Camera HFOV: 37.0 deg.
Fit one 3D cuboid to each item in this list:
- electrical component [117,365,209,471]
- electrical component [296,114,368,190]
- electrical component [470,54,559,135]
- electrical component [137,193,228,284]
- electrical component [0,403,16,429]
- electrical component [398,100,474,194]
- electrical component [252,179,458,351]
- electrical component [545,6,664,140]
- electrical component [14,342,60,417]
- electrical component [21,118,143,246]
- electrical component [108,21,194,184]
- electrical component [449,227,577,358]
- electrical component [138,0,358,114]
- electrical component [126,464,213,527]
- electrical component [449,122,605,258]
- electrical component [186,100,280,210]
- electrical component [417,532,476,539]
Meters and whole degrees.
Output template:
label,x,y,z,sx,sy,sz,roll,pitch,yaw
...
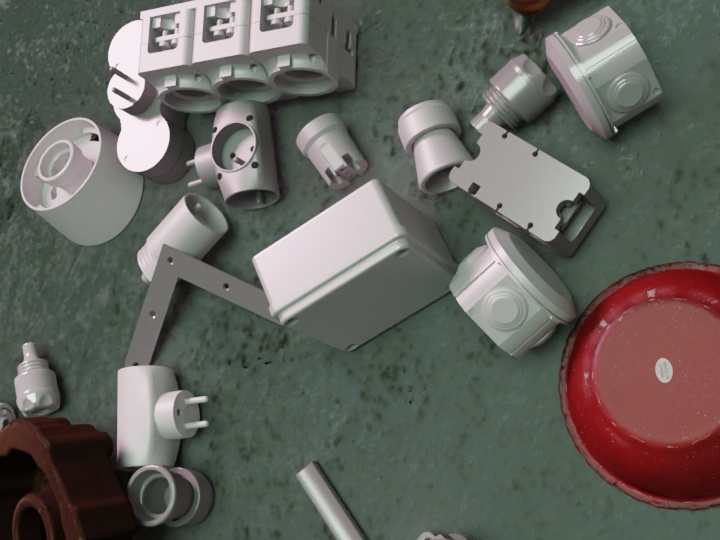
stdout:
label,x,y,z,sx,sy,sz,roll,pitch,yaw
electrical component,-0.151,0.113,0.833,0.079,0.043,0.077,-10,73,23
electrical component,-0.021,-0.090,0.825,0.040,0.040,0.046,-38,70,13
electrical component,0.107,-0.120,0.768,0.062,0.043,0.043,-42,64,12
electrical component,-0.148,-0.019,0.863,0.081,0.043,0.043,-45,63,22
electrical component,-0.328,0.130,0.915,0.065,0.044,0.044,0,77,20
electrical component,0.056,-0.090,0.784,0.045,0.045,0.055,-27,67,17
electrical component,0.000,0.000,0.753,0.109,0.109,0.056,-32,63,15
electrical component,0.163,-0.133,0.725,0.051,0.080,0.080,-31,66,10
electrical component,-0.273,0.090,0.902,0.035,0.035,0.061,-26,65,18
electrical component,-0.240,-0.078,0.926,0.099,0.064,0.099,-15,58,26
electrical component,-0.184,-0.146,0.896,0.052,0.074,0.138,-17,71,21
electrical component,0.102,0.015,0.717,0.051,0.080,0.080,-44,63,16
electrical component,-0.088,-0.169,0.847,0.150,0.089,0.061,-5,75,24
electrical component,-0.142,0.170,0.807,0.045,0.055,0.045,-6,75,24
electrical component,0.116,-0.054,0.740,0.089,0.056,0.050,36,94,28
electrical component,-0.105,-0.087,0.861,0.079,0.044,0.077,-15,71,22
electrical component,0.059,0.205,0.702,0.078,0.057,0.058,40,96,28
